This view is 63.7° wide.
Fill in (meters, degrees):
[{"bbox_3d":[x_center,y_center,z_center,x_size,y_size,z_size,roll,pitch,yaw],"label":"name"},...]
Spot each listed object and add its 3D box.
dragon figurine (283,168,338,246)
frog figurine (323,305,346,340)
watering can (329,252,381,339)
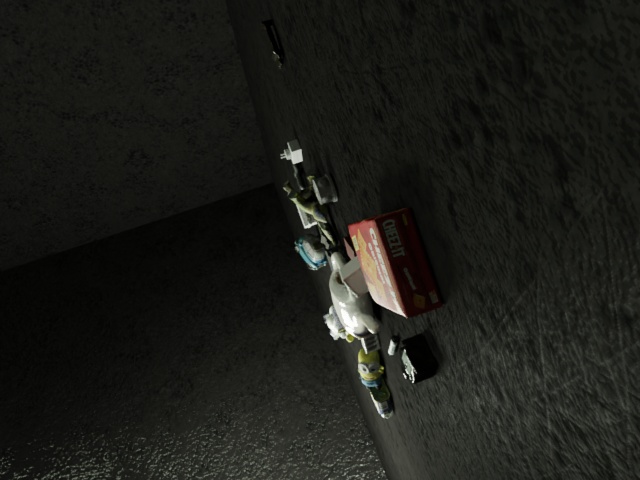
[{"bbox_3d":[0.005,-0.082,1.628,0.238,0.122,0.419,54,-174,-34],"label":"dragon figurine"},{"bbox_3d":[0.079,0.300,1.945,0.156,0.123,0.140,112,155,-65],"label":"frog figurine"},{"bbox_3d":[0.098,0.181,1.391,0.355,0.104,0.219,-115,8,-52],"label":"watering can"}]
